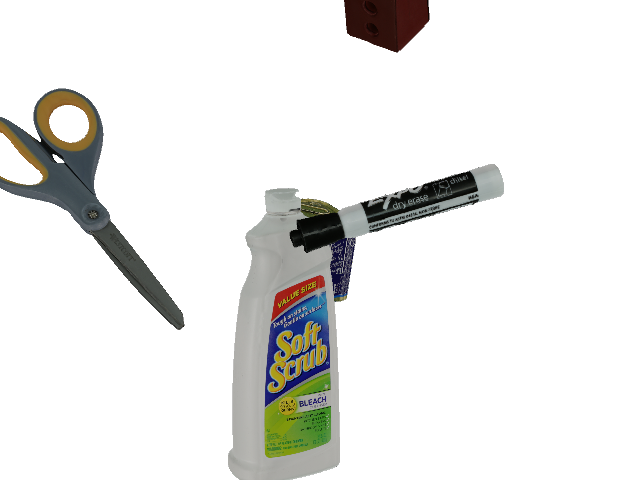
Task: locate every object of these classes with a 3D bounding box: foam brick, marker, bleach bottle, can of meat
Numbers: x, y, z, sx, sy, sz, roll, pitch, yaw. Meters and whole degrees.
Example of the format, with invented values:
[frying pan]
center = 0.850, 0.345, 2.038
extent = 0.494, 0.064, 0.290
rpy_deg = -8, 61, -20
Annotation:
[foam brick]
center = 0.053, -0.202, 0.861
extent = 0.053, 0.051, 0.078
rpy_deg = 25, -32, 25
[marker]
center = 0.042, -0.017, 0.588
extent = 0.121, 0.020, 0.020
rpy_deg = -16, 2, -6
[bleach bottle]
center = -0.036, 0.081, 0.939
extent = 0.102, 0.251, 0.068
rpy_deg = -7, 11, -25
[can of meat]
center = -0.006, 0.010, 1.142
extent = 0.057, 0.084, 0.102
rpy_deg = -3, 21, -30

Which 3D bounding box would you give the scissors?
[scissors]
center = -0.142, -0.032, 0.702
extent = 0.202, 0.096, 0.016
rpy_deg = 34, -26, 12
